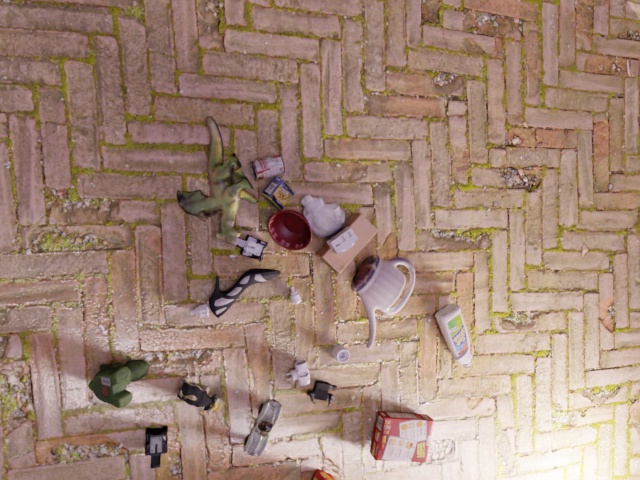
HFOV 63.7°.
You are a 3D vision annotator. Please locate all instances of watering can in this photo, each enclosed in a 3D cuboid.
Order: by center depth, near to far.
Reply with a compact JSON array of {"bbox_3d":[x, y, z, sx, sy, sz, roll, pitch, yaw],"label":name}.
[{"bbox_3d":[0.204,0.201,1.858,0.223,0.104,0.349,36,83,-14],"label":"watering can"}]

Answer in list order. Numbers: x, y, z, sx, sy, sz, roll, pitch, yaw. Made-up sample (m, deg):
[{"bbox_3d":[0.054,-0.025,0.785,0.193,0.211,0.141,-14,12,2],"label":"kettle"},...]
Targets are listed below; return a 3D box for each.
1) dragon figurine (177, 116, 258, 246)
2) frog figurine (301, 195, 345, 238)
[{"bbox_3d":[-0.354,-0.173,1.683,0.243,0.122,0.410,-30,91,-5],"label":"dragon figurine"},{"bbox_3d":[0.005,-0.090,1.779,0.136,0.125,0.157,-26,113,19],"label":"frog figurine"}]
